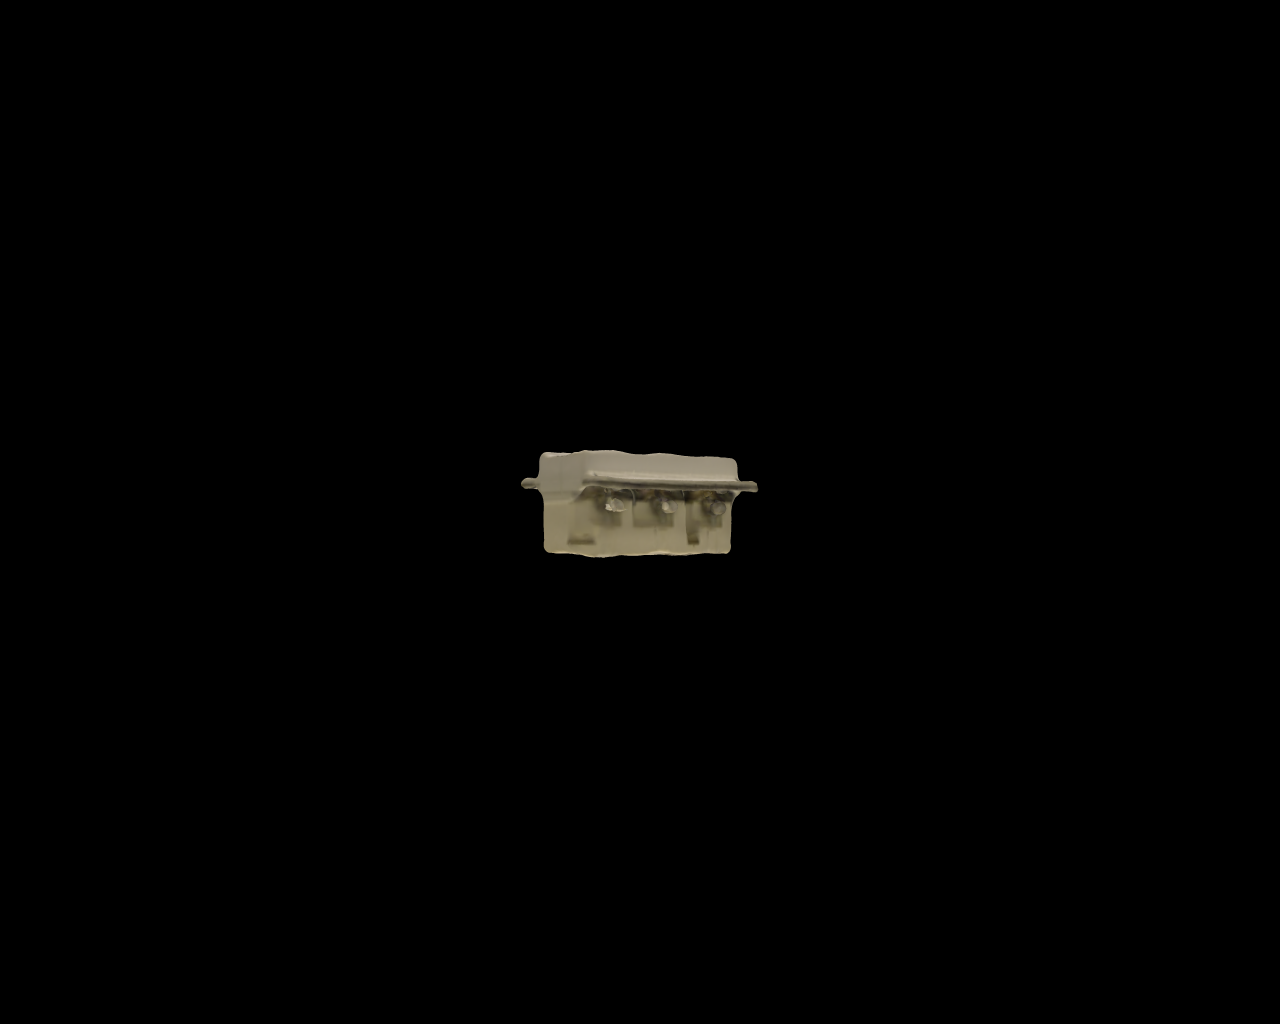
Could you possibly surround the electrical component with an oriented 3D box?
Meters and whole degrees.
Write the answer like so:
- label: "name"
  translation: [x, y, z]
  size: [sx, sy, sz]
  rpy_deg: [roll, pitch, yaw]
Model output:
- label: "electrical component"
  translation: [0.001, -0.003, 0.650]
  size: [0.121, 0.063, 0.078]
  rpy_deg: [2, -3, -40]
